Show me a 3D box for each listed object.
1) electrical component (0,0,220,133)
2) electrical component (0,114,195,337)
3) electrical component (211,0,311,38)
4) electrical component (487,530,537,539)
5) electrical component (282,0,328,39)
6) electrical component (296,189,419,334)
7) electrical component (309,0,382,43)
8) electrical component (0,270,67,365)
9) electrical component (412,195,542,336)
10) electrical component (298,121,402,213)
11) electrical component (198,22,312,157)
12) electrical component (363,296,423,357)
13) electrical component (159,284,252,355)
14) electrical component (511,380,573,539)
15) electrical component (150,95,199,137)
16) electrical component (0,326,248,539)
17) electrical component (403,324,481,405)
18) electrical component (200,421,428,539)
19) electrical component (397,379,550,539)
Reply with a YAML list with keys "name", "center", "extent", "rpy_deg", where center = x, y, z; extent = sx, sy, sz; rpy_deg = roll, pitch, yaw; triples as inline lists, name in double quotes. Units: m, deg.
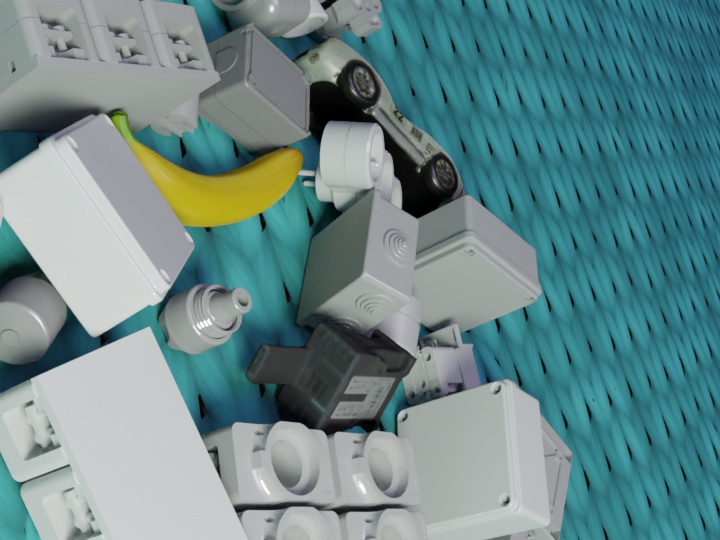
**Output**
- name: "electrical component"
  center: [-0.177, -0.133, 0.679]
  extent: [0.150, 0.089, 0.061]
  rpy_deg: [-9, 78, -55]
- name: "electrical component"
  center: [-0.157, -0.030, 0.643]
  extent: [0.108, 0.056, 0.108]
  rpy_deg: [57, 8, -13]
- name: "electrical component"
  center: [-0.090, -0.243, 0.894]
  extent: [0.059, 0.054, 0.095]
  rpy_deg: [-19, 87, -56]
- name: "electrical component"
  center: [0.109, 0.234, 0.873]
  extent: [0.042, 0.064, 0.081]
  rpy_deg: [48, 38, -26]
- name: "electrical component"
  center: [-0.058, -0.238, 0.943]
  extent: [0.045, 0.045, 0.055]
  rpy_deg: [-13, 81, -55]
- name: "electrical component"
  center: [0.000, 0.000, 0.834]
  extent: [0.048, 0.100, 0.099]
  rpy_deg: [29, 47, -25]
- name: "electrical component"
  center: [-0.022, -0.244, 0.984]
  extent: [0.058, 0.057, 0.078]
  rpy_deg: [-25, 91, -56]
- name: "electrical component"
  center: [-0.188, 0.022, 0.618]
  extent: [0.040, 0.040, 0.078]
  rpy_deg: [53, 19, -19]
- name: "electrical component"
  center: [0.084, 0.000, 0.937]
  extent: [0.109, 0.109, 0.056]
  rpy_deg: [35, 43, -38]
- name: "electrical component"
  center: [-0.014, -0.073, 0.880]
  extent: [0.138, 0.074, 0.052]
  rpy_deg: [64, 34, -63]
- name: "electrical component"
  center: [-0.081, -0.134, 0.841]
  extent: [0.096, 0.061, 0.061]
  rpy_deg: [37, 43, -47]
- name: "electrical component"
  center: [0.022, 0.049, 0.873]
  extent: [0.055, 0.055, 0.047]
  rpy_deg: [36, 48, -37]
- name: "electrical component"
  center: [-0.099, 0.029, 0.713]
  extent: [0.043, 0.062, 0.043]
  rpy_deg: [31, 48, -41]
- name: "electrical component"
  center: [0.132, 0.173, 0.945]
  extent: [0.108, 0.056, 0.108]
  rpy_deg: [50, 37, -23]
- name: "electrical component"
  center: [-0.134, -0.125, 0.778]
  extent: [0.040, 0.040, 0.046]
  rpy_deg: [21, 59, -46]
- name: "electrical component"
  center: [-0.137, 0.121, 0.608]
  extent: [0.089, 0.062, 0.150]
  rpy_deg: [-26, 92, -56]
- name: "electrical component"
  center: [0.069, 0.090, 0.922]
  extent: [0.064, 0.042, 0.081]
  rpy_deg: [7, 64, -50]
- name: "electrical component"
  center: [-0.029, 0.165, 0.729]
  extent: [0.186, 0.060, 0.105]
  rpy_deg: [15, 59, -49]
- name: "electrical component"
  center: [0.088, 0.155, 0.851]
  extent: [0.056, 0.109, 0.108]
  rpy_deg: [33, 46, -43]
